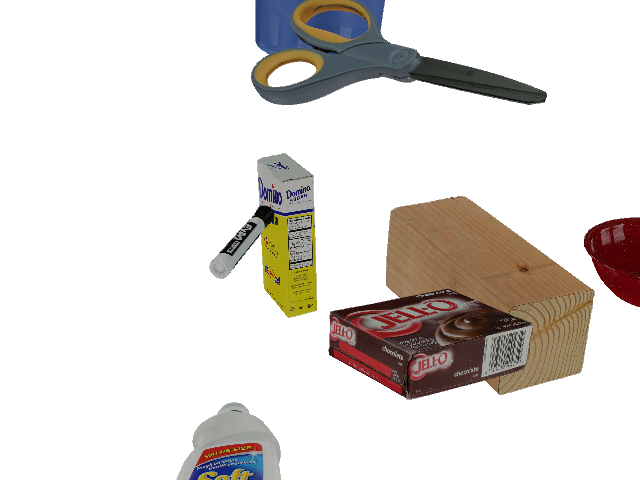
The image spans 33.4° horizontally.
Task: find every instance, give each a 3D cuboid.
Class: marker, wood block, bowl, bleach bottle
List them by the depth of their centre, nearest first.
[{"bbox_3d":[-0.082,0.211,0.855,0.102,0.068,0.251,-2,25,-2],"label":"bleach bottle"},{"bbox_3d":[-0.071,-0.001,0.995,0.020,0.020,0.121,0,27,21],"label":"marker"},{"bbox_3d":[0.150,0.043,0.999,0.090,0.090,0.206,-10,30,-23],"label":"wood block"},{"bbox_3d":[0.366,0.031,1.160,0.162,0.055,0.162,0,26,0],"label":"bowl"}]

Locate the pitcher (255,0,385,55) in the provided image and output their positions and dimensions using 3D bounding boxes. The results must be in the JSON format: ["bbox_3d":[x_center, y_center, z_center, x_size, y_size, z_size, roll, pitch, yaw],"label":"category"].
[{"bbox_3d":[0.011,-0.273,0.884,0.145,0.243,0.149,7,19,9],"label":"pitcher"}]

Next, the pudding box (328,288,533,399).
[{"bbox_3d":[0.075,0.069,0.740,0.113,0.039,0.090,-6,18,-35],"label":"pudding box"}]

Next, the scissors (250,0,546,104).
[{"bbox_3d":[0.030,-0.093,0.619,0.202,0.096,0.016,42,-11,46],"label":"scissors"}]

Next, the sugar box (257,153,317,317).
[{"bbox_3d":[-0.040,-0.007,1.281,0.048,0.176,0.093,-13,25,-19],"label":"sugar box"}]
